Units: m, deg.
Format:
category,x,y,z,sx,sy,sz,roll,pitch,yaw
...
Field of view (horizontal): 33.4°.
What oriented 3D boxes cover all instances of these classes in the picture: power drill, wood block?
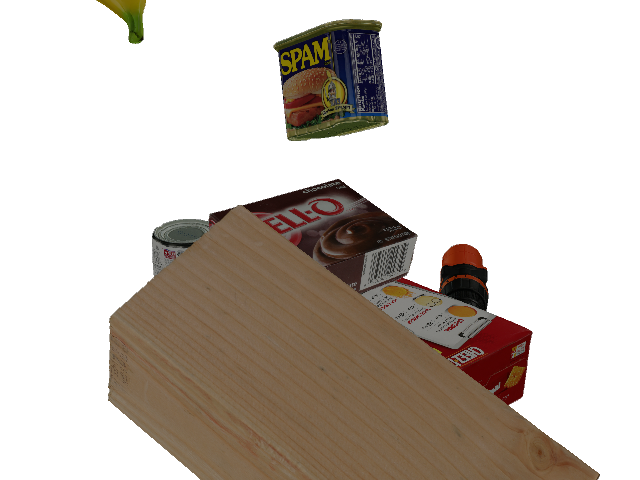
category,x,y,z,sx,sy,sz,roll,pitch,yaw
power drill,0.151,0.117,1.166,0.057,0.188,0.184,7,24,6
wood block,0.007,0.091,0.495,0.206,0.090,0.090,37,-34,15

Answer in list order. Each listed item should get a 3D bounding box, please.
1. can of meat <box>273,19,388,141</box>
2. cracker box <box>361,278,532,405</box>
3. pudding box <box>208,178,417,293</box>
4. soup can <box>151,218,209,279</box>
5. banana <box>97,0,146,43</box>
category,x,y,z,sx,sy,sz,roll,pitch,yaw
can of meat,0.009,-0.132,0.898,0.057,0.084,0.102,-6,-1,-38
cracker box,0.040,0.092,0.891,0.163,0.072,0.214,-19,30,-41
pudding box,-0.006,0.003,0.720,0.113,0.039,0.090,-15,38,-34
soup can,-0.135,0.037,1.085,0.068,0.102,0.068,0,23,0
banana,-0.206,-0.199,0.799,0.198,0.069,0.037,16,-37,18
